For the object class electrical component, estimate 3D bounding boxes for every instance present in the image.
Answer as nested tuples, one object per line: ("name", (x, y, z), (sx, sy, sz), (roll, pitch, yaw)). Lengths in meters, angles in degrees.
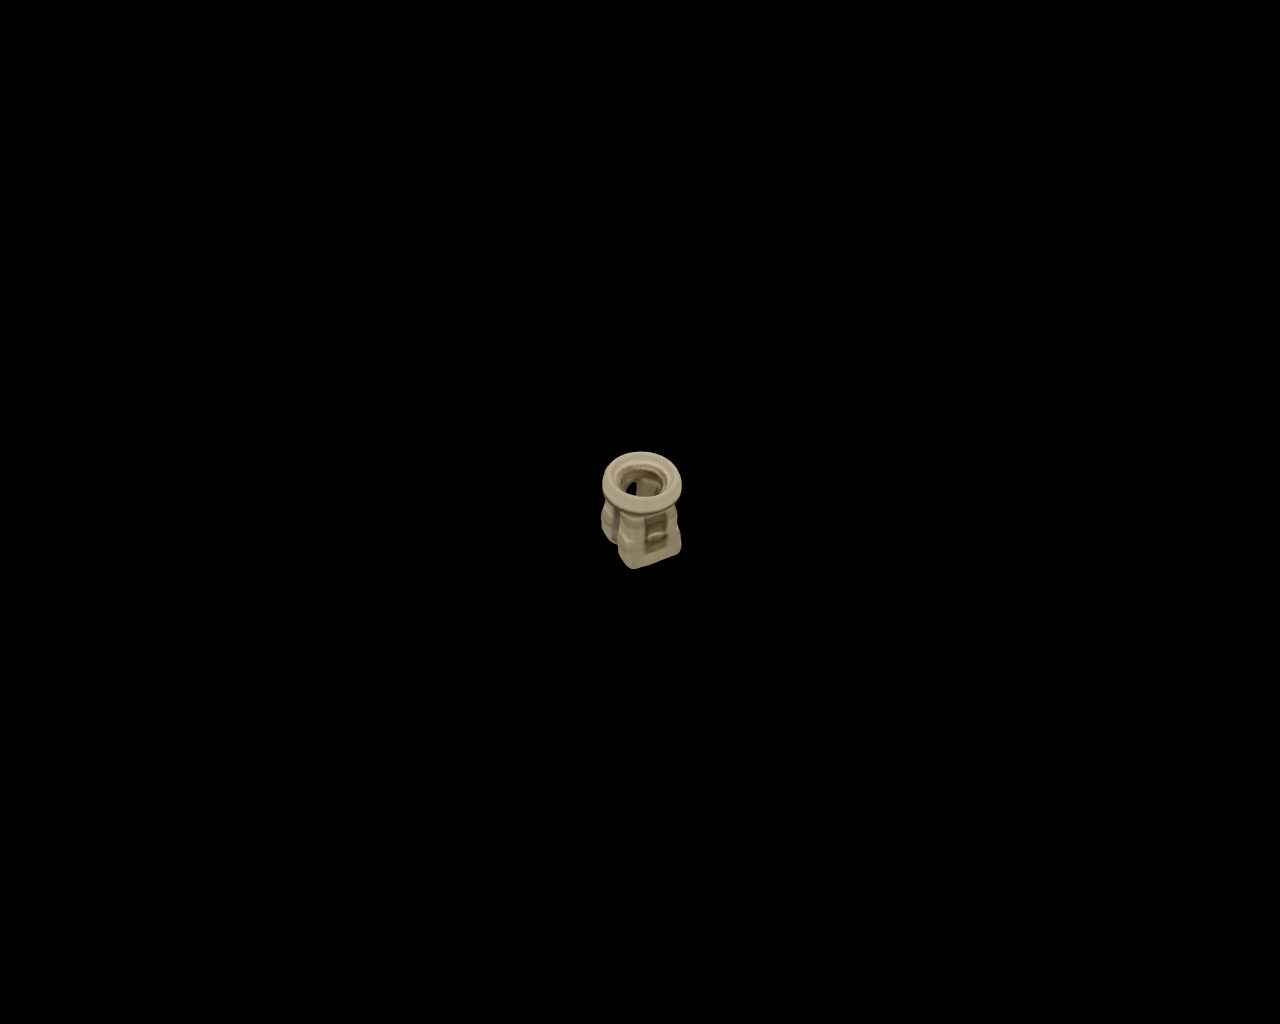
("electrical component", (0.001, -0.003, 0.650), (0.048, 0.055, 0.066), (-19, 46, -19))
